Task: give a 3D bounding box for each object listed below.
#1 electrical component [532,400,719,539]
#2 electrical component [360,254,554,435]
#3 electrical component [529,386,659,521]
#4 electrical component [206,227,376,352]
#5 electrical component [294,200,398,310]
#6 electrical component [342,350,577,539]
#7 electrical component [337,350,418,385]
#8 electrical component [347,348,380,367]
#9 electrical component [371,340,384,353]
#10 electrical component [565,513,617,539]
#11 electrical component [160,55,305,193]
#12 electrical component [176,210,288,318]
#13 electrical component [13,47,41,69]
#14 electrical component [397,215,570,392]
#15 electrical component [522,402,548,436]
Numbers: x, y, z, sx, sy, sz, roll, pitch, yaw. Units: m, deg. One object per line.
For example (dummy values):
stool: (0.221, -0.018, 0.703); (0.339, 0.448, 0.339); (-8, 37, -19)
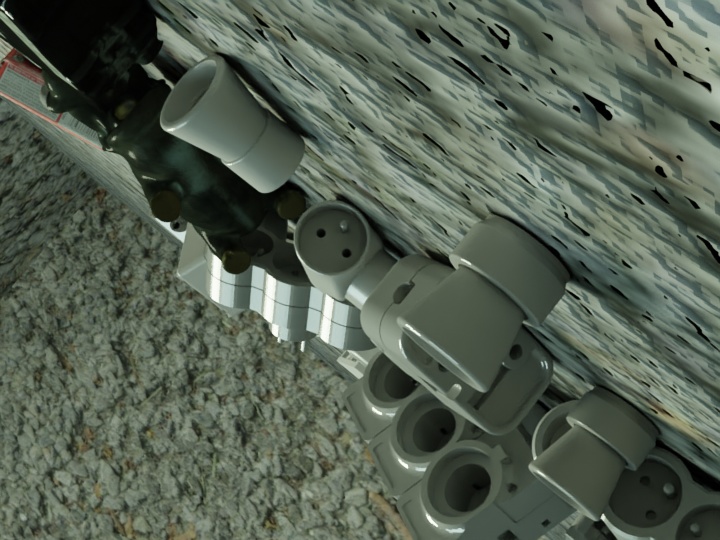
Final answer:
electrical component: (0.162, 0.131, 0.592); (0.138, 0.052, 0.073); (35, 172, 33)
electrical component: (0.049, 0.038, 0.576); (0.095, 0.053, 0.059); (43, 172, -28)
electrical component: (0.121, 0.094, 0.555); (0.045, 0.055, 0.045); (39, 173, 6)
electrical component: (-0.044, 0.025, 0.752); (0.138, 0.052, 0.073); (19, 125, 16)
electrical component: (0.000, 0.000, 0.635); (0.079, 0.043, 0.077); (38, 173, 8)
electrical component: (0.058, 0.113, 0.696); (0.061, 0.089, 0.150); (46, -171, -42)
electrical component: (0.078, 0.111, 0.870); (0.186, 0.060, 0.105); (40, 173, -5)
electrical component: (0.024, 0.050, 0.777); (0.045, 0.055, 0.045); (39, 173, 6)
electrical component: (0.042, 0.041, 0.661); (0.055, 0.047, 0.055); (39, 173, 6)
electrical component: (0.217, 0.202, 0.717); (0.150, 0.061, 0.089); (37, 173, 19)
electrical component: (-0.059, -0.068, 0.526); (0.065, 0.044, 0.044); (38, 175, -33)
electrical component: (-0.094, -0.024, 0.833); (0.062, 0.061, 0.096); (42, -147, -32)
electrical component: (-0.200, -0.151, 0.714); (0.062, 0.043, 0.043); (37, 173, 10)
electrical component: (0.048, 0.012, 0.415); (0.045, 0.055, 0.045); (39, 175, 4)
electrical component: (0.101, 0.148, 0.772); (0.057, 0.113, 0.078); (41, 173, 7)
